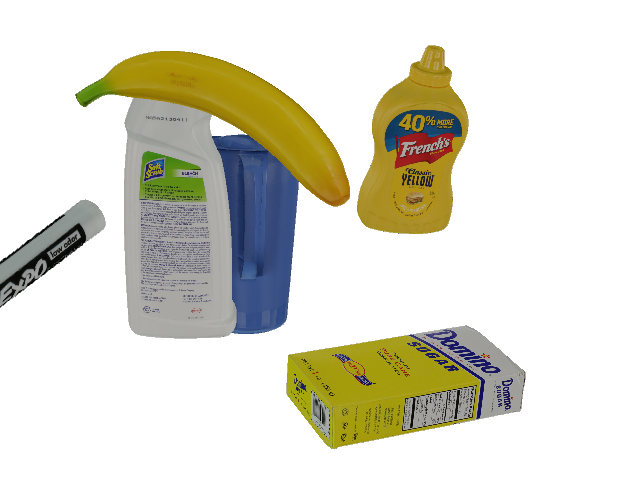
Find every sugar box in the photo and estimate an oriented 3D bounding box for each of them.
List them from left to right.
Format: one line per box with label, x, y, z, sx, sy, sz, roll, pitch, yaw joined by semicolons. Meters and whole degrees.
sugar box;0.070;0.117;0.882;0.176;0.048;0.093;-10;26;-22

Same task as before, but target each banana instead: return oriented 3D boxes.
banana;-0.062;-0.085;0.722;0.198;0.069;0.037;21;-12;9

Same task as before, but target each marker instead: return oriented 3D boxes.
marker;-0.152;0.018;0.518;0.020;0.020;0.120;0;32;41

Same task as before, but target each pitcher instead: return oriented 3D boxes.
pitcher;-0.092;-0.008;1.336;0.145;0.243;0.148;11;16;35

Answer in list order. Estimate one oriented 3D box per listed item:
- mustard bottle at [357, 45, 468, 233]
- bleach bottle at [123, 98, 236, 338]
mustard bottle;0.098;-0.102;1.073;0.096;0.192;0.058;3;27;-12
bleach bottle;-0.119;-0.038;0.930;0.102;0.251;0.068;1;25;-9
